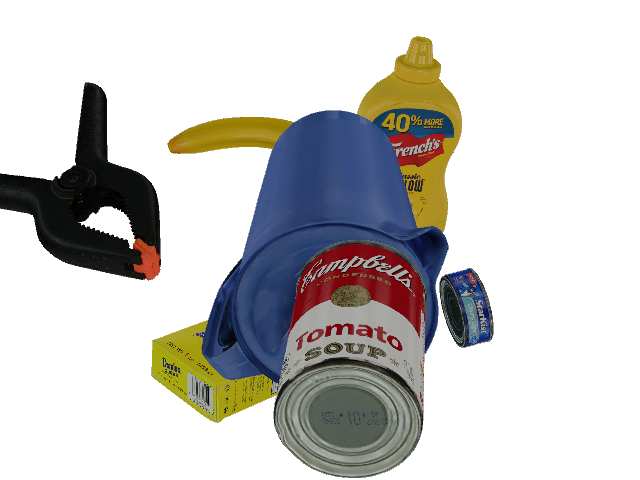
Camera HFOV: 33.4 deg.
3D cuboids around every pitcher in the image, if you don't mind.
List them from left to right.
[{"bbox_3d":[0.001,0.000,0.782,0.149,0.145,0.243,8,27,-4],"label":"pitcher"}]

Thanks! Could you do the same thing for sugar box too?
[{"bbox_3d":[-0.055,0.098,0.965,0.175,0.048,0.093,-22,38,-39],"label":"sugar box"}]

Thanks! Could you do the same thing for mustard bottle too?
[{"bbox_3d":[0.079,-0.093,0.977,0.096,0.192,0.058,3,29,-6],"label":"mustard bottle"}]

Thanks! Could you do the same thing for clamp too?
[{"bbox_3d":[-0.184,-0.044,0.830,0.210,0.036,0.164,32,58,28],"label":"clamp"}]

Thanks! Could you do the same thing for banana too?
[{"bbox_3d":[-0.084,-0.122,1.286,0.198,0.037,0.069,8,40,16],"label":"banana"}]

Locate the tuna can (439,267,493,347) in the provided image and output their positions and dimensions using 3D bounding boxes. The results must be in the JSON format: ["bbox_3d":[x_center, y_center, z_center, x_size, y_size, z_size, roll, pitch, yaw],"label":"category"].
[{"bbox_3d":[0.163,0.076,1.199,0.033,0.086,0.086,-14,2,-8],"label":"tuna can"}]

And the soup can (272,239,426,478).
[{"bbox_3d":[0.016,0.054,0.509,0.068,0.068,0.102,0,31,6],"label":"soup can"}]
